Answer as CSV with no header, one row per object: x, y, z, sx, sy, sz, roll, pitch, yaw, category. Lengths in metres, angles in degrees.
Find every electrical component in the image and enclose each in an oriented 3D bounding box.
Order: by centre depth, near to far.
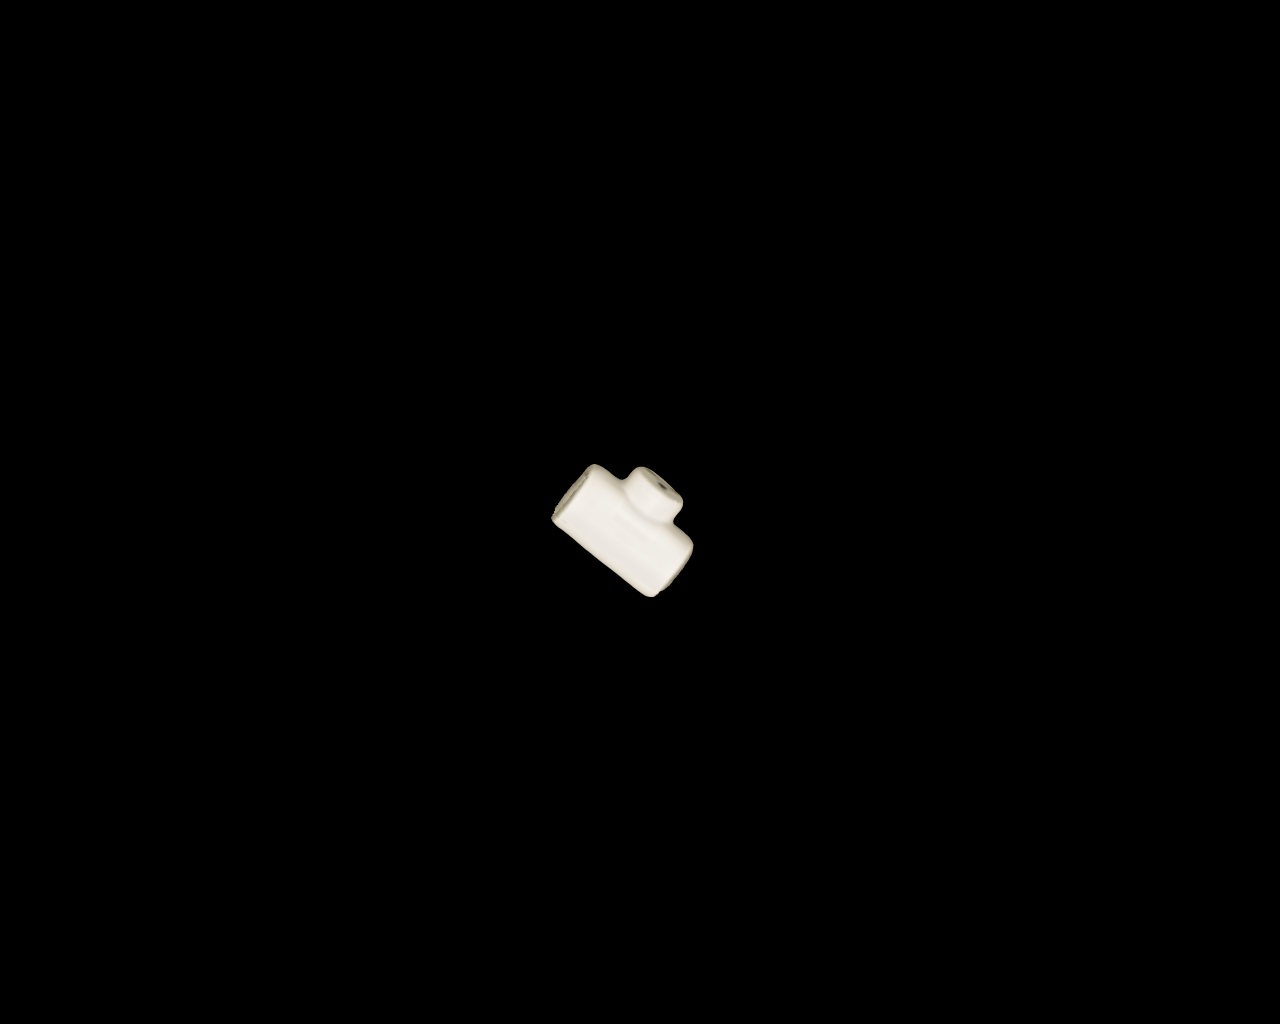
0.001,-0.003,0.650,0.077,0.079,0.043,38,9,-7,electrical component
